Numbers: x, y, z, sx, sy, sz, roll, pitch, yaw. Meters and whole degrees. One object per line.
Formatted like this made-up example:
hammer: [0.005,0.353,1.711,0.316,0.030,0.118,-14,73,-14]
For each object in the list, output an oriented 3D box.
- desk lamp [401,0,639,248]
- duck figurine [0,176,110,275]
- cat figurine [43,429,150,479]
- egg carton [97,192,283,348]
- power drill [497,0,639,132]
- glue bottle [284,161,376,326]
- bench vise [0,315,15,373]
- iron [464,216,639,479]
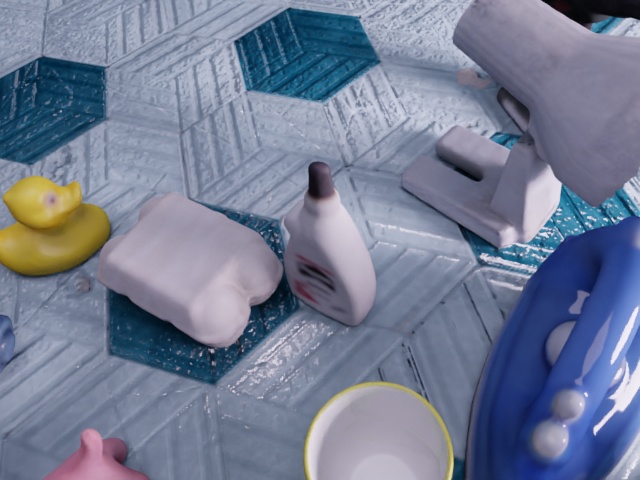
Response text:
desk lamp: [0.173,-0.089,0.464,0.202,0.214,0.118,34,64,26]
duck figurine: [-0.258,-0.020,0.528,0.104,0.086,0.077,-22,55,-11]
cat figurine: [-0.183,0.172,0.361,0.067,0.118,0.128,35,64,26]
egg carton: [-0.111,0.024,0.494,0.150,0.069,0.107,24,59,20]
power drill: [0.238,-0.198,0.541,0.075,0.209,0.229,-18,54,-8]
glue bottle: [0.004,0.002,0.436,0.078,0.173,0.037,23,59,20]
bench vise: [-0.362,0.050,0.401,0.207,0.220,0.121,-17,54,-7]
iron: [0.174,0.084,0.382,0.118,0.141,0.259,27,60,22]
